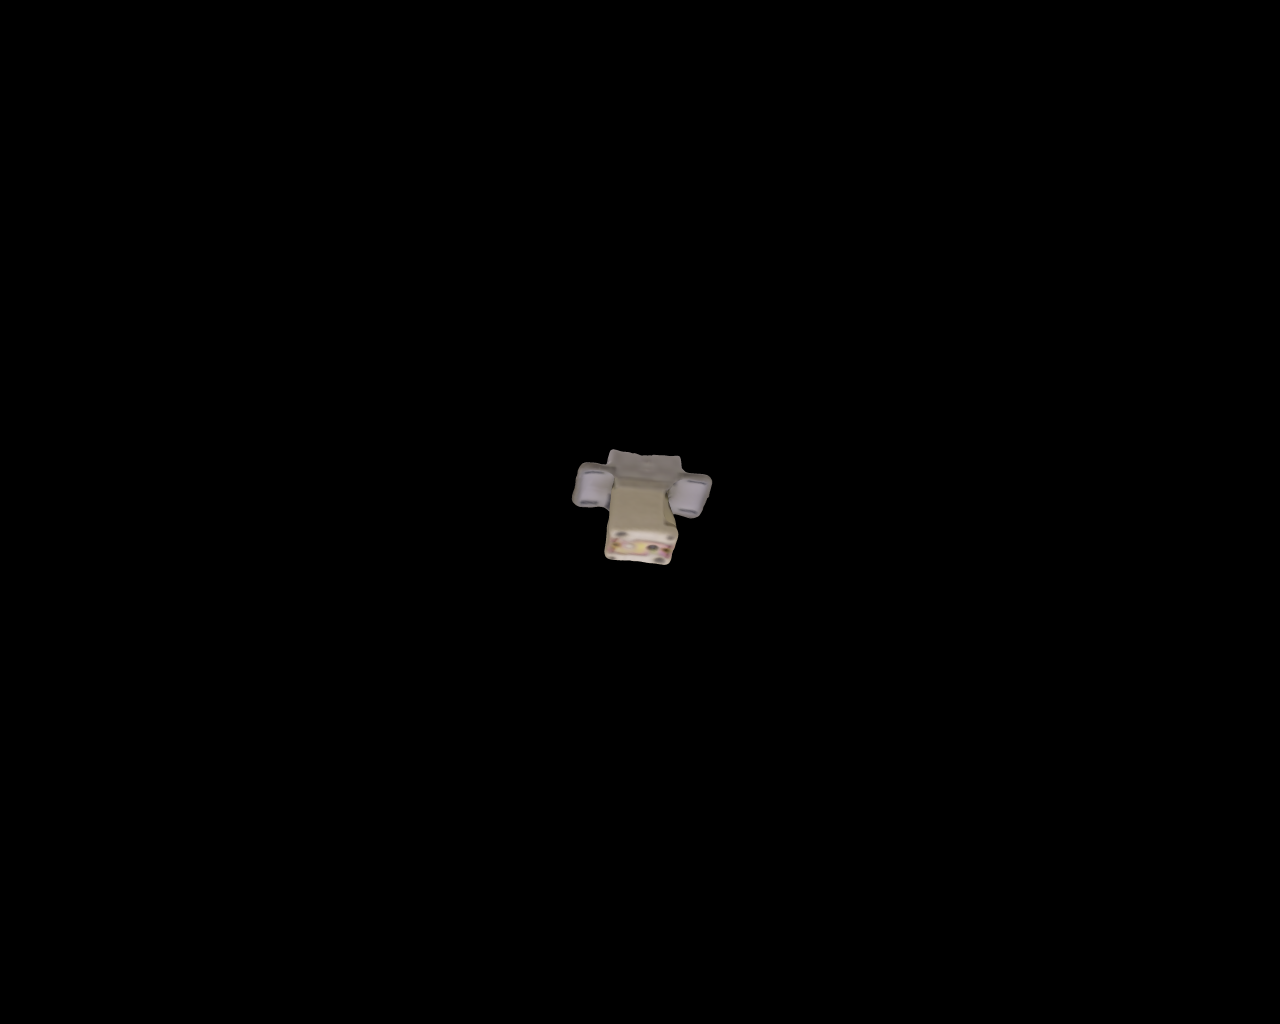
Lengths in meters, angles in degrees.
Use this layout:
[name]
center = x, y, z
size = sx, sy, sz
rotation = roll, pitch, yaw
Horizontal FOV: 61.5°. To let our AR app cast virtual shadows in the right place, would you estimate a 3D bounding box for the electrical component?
[electrical component]
center = 0.001, -0.003, 0.650
size = 0.081, 0.064, 0.042
rotation = 5, -36, -7
